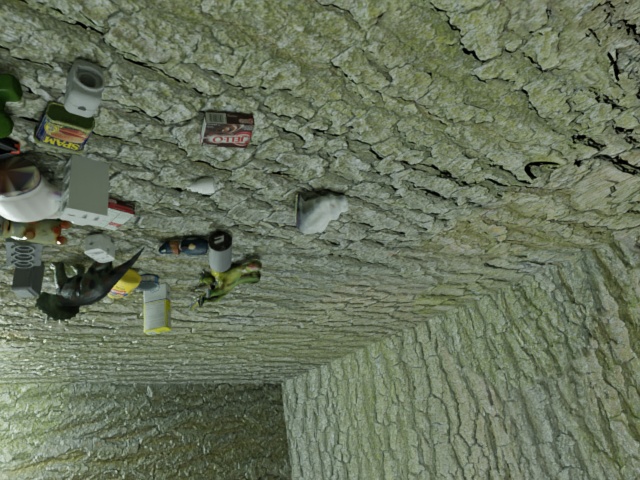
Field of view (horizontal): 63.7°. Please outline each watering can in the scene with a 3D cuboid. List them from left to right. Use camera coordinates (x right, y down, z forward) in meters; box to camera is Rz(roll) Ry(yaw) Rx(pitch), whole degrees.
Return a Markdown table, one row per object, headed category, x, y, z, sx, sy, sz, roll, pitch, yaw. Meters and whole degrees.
| category | x | y | z | sx | sy | sz | roll | pitch | yaw |
| --- | --- | --- | --- | --- | --- | --- | --- | --- | --- |
| watering can | -0.759 | -0.109 | 1.225 | 0.348 | 0.106 | 0.220 | 2 | 155 | -6 |

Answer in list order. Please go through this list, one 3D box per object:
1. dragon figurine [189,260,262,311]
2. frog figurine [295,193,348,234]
| category | x | y | z | sx | sy | sz | roll | pitch | yaw |
| --- | --- | --- | --- | --- | --- | --- | --- | --- | --- |
| dragon figurine | -0.337 | 0.172 | 1.952 | 0.243 | 0.124 | 0.403 | -3 | 156 | -32 |
| frog figurine | 0.005 | -0.078 | 1.544 | 0.159 | 0.126 | 0.134 | 3 | 133 | 0 |
